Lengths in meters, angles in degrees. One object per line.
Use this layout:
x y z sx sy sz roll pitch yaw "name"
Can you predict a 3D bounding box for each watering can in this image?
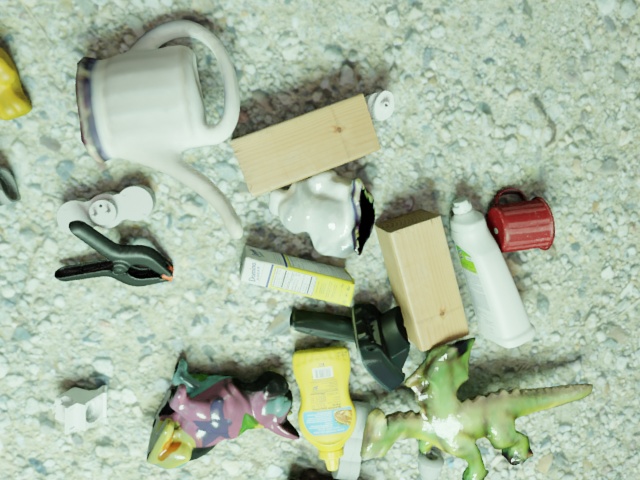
-0.219 -0.155 0.712 0.224 0.102 0.353 -9 72 -2 "watering can"

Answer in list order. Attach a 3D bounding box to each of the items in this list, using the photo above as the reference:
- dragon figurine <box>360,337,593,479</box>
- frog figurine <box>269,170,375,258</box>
0.253 0.265 0.855 0.411 0.124 0.238 -28 118 -4 "dragon figurine"
0.002 -0.041 0.821 0.159 0.124 0.135 3 111 26 "frog figurine"
